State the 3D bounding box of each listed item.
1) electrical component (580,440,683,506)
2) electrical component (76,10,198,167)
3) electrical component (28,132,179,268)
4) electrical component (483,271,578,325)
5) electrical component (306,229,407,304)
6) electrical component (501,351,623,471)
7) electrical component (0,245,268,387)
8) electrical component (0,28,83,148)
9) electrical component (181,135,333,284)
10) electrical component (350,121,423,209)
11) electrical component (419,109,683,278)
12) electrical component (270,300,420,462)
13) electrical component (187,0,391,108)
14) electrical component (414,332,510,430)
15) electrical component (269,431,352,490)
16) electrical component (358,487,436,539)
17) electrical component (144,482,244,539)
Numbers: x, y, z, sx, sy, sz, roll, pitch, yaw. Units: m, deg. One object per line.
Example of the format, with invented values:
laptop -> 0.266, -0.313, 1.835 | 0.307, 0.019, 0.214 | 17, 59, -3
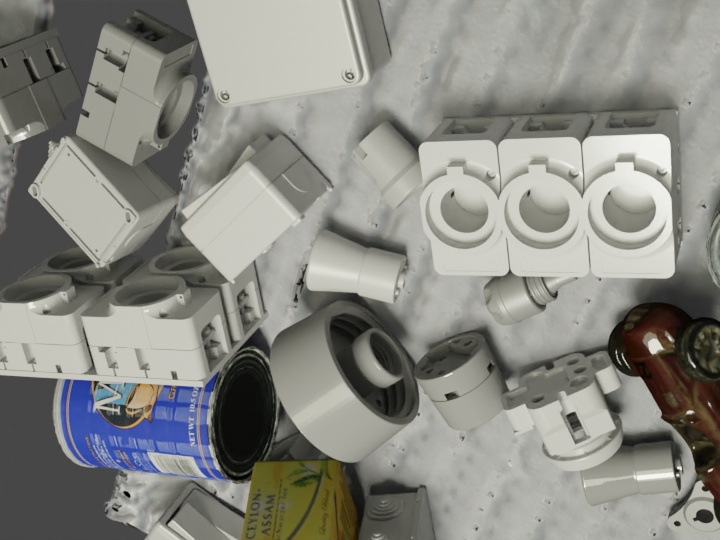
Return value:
electrical component -> 0.189, 0.138, 0.742 | 0.065, 0.044, 0.044 | -10, 111, 22
electrical component -> -0.151, -0.124, 0.745 | 0.056, 0.050, 0.089 | 29, 123, 7
electrical component -> -0.190, -0.061, 0.790 | 0.096, 0.061, 0.061 | 47, 123, 5
electrical component -> 0.115, 0.012, 0.712 | 0.061, 0.035, 0.035 | -25, 103, 28
electrical component -> 0.000, 0.000, 0.751 | 0.065, 0.044, 0.044 | 14, 119, 10
electrical component -> 0.143, 0.098, 0.728 | 0.078, 0.058, 0.057 | -25, 108, 8
electrical component -> -0.179, 0.030, 0.800 | 0.186, 0.105, 0.060 | 1, 115, 22
electrical component -> -0.290, -0.117, 0.782 | 0.150, 0.089, 0.061 | -10, 110, 27
electrical component -> -0.078, -0.042, 0.749 | 0.061, 0.061, 0.096 | 47, 123, -5
electrical component -> 0.021, -0.070, 0.708 | 0.046, 0.040, 0.040 | 47, 123, 1
electrical component -> 0.118, -0.046, 0.665 | 0.150, 0.061, 0.089 | 1, 115, 22
electrical component -> -0.003, 0.072, 0.751 | 0.060, 0.108, 0.108 | -35, 98, 26
electrical component -> -0.048, -0.166, 0.677 | 0.109, 0.056, 0.108 | -5, 113, 24
electrical component -> 0.073, 0.079, 0.752 | 0.055, 0.055, 0.047 | -21, 109, 30
electrical component -> -0.044, 0.162, 0.849 | 0.081, 0.042, 0.063 | -32, 101, 33
electrical component -> 0.030, 0.227, 0.819 | 0.048, 0.099, 0.099 | -7, 113, 11
electrical component -> -0.128, 0.235, 0.908 | 0.096, 0.061, 0.061 | 36, 123, 2
